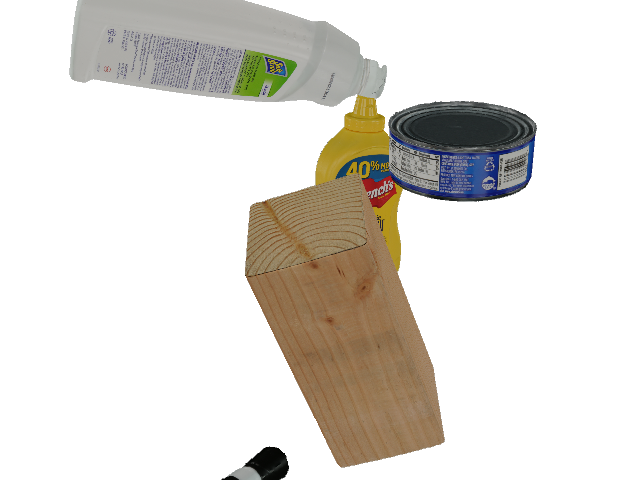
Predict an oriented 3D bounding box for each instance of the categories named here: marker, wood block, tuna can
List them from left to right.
[{"bbox_3d":[-0.053,0.132,0.526,0.020,0.020,0.120,0,15,33],"label":"marker"},{"bbox_3d":[0.022,0.066,0.814,0.090,0.206,0.091,-16,35,11],"label":"wood block"},{"bbox_3d":[0.083,-0.053,0.628,0.086,0.034,0.086,-1,25,0],"label":"tuna can"}]

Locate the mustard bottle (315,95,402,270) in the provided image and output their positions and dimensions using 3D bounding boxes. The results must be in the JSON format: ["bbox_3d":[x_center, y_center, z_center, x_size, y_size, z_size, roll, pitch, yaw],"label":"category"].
[{"bbox_3d":[0.041,-0.054,1.092,0.096,0.192,0.058,-6,20,-25],"label":"mustard bottle"}]

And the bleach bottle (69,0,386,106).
[{"bbox_3d":[-0.072,-0.152,0.869,0.250,0.068,0.103,11,-29,-11],"label":"bleach bottle"}]
